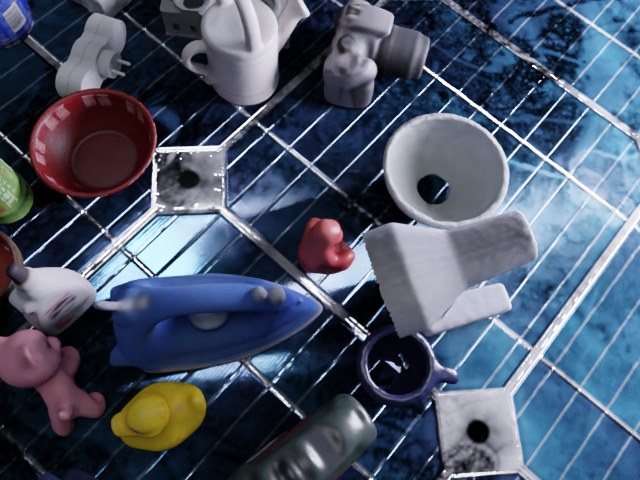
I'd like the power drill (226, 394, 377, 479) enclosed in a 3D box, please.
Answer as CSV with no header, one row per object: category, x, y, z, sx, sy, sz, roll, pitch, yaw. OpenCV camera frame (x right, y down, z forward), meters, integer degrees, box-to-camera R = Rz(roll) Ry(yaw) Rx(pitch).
power drill,-0.048,0.248,0.571,0.230,0.208,0.075,-37,77,-15

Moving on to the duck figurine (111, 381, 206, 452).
duck figurine,-0.183,0.196,0.645,0.104,0.086,0.077,-16,72,-9

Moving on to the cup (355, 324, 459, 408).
cup,0.096,0.154,0.674,0.117,0.095,0.092,10,70,0

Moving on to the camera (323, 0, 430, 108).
camera,0.083,-0.268,0.817,0.137,0.101,0.143,14,70,1

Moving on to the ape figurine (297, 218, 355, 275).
ape figurine,0.007,0.003,0.722,0.076,0.092,0.077,-21,73,-11

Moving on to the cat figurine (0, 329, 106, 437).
cat figurine,-0.307,0.151,0.635,0.067,0.118,0.127,-35,76,-14

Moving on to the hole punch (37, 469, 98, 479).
hole punch,-0.260,0.307,0.598,0.108,0.091,0.101,27,71,6

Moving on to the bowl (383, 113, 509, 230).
bowl,0.162,-0.082,0.771,0.167,0.075,0.167,1,71,-3

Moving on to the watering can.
watering can,-0.100,-0.278,0.759,0.101,0.194,0.173,39,73,10

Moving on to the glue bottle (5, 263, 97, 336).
glue bottle,-0.308,0.058,0.639,0.037,0.173,0.078,36,72,9

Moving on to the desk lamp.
desk lamp,0.143,0.038,0.654,0.203,0.213,0.118,-16,72,-9

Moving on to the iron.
iron,-0.121,0.078,0.661,0.258,0.141,0.118,-6,71,-6
